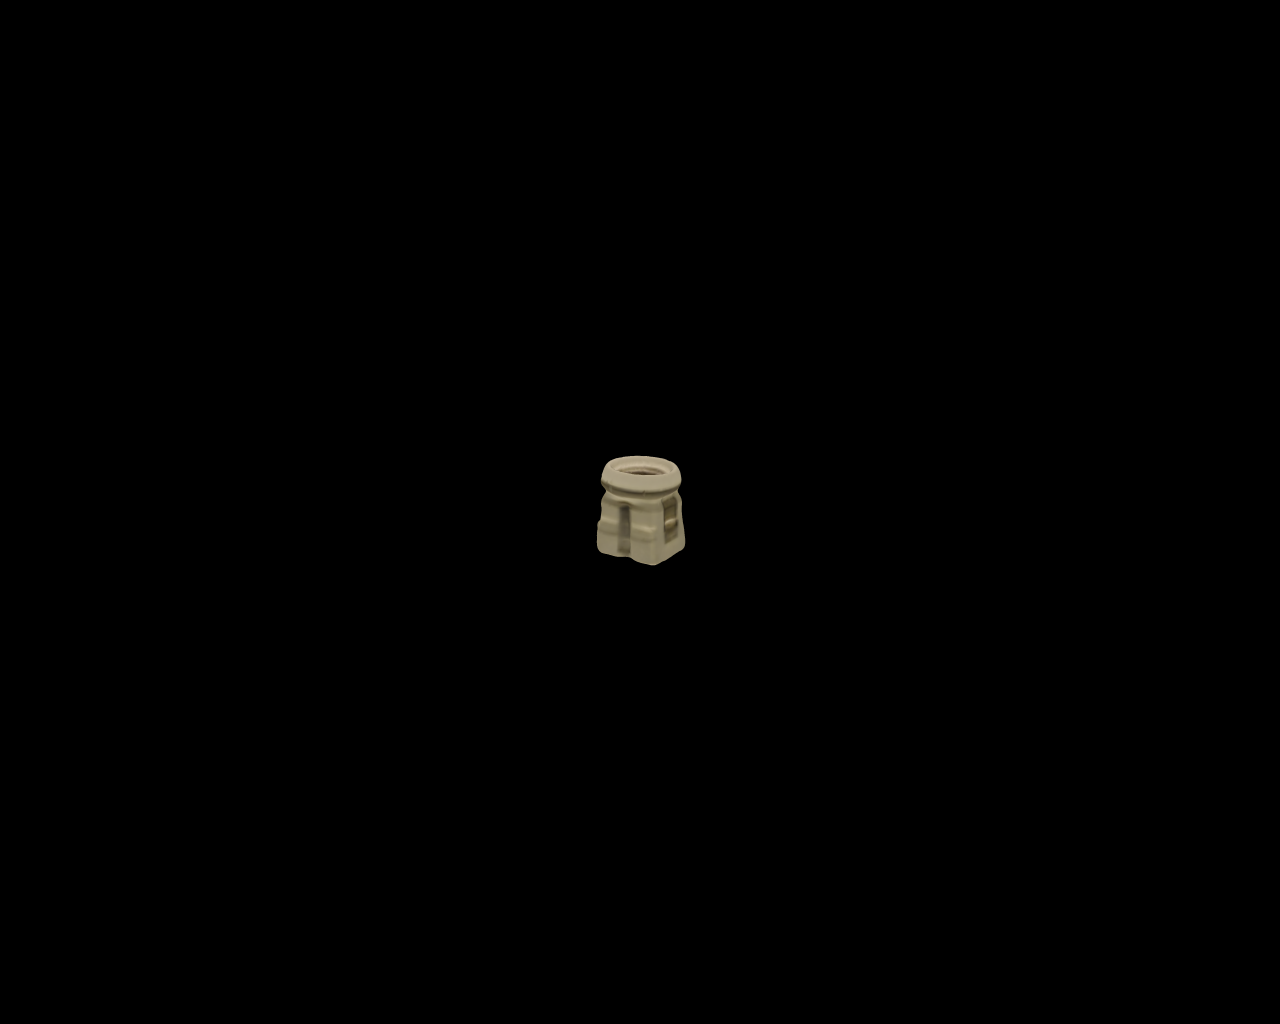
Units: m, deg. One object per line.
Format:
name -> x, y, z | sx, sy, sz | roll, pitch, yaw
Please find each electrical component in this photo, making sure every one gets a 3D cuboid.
electrical component -> 0.001, -0.003, 0.650 | 0.066, 0.055, 0.048 | 12, 23, 31
